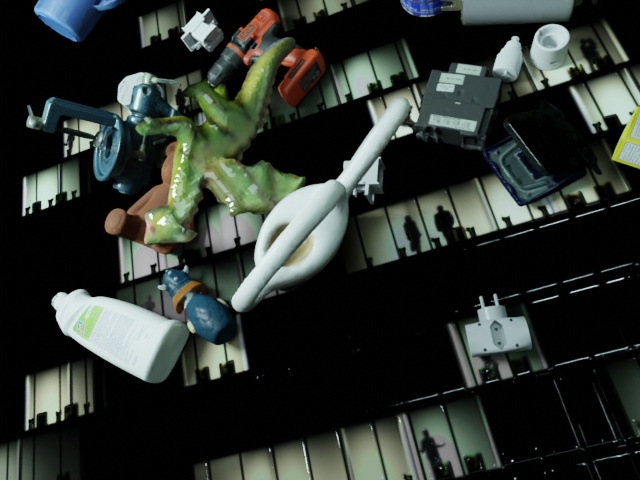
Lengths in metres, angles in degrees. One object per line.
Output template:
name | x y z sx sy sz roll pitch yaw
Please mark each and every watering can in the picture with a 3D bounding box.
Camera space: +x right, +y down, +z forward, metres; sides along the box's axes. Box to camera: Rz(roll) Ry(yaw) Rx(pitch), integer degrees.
watering can | 0.002 -0.036 0.724 0.104 0.222 0.350 40 81 2

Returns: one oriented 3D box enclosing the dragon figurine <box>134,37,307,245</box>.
dragon figurine | -0.125 -0.145 0.818 0.414 0.121 0.243 -40 89 -17
